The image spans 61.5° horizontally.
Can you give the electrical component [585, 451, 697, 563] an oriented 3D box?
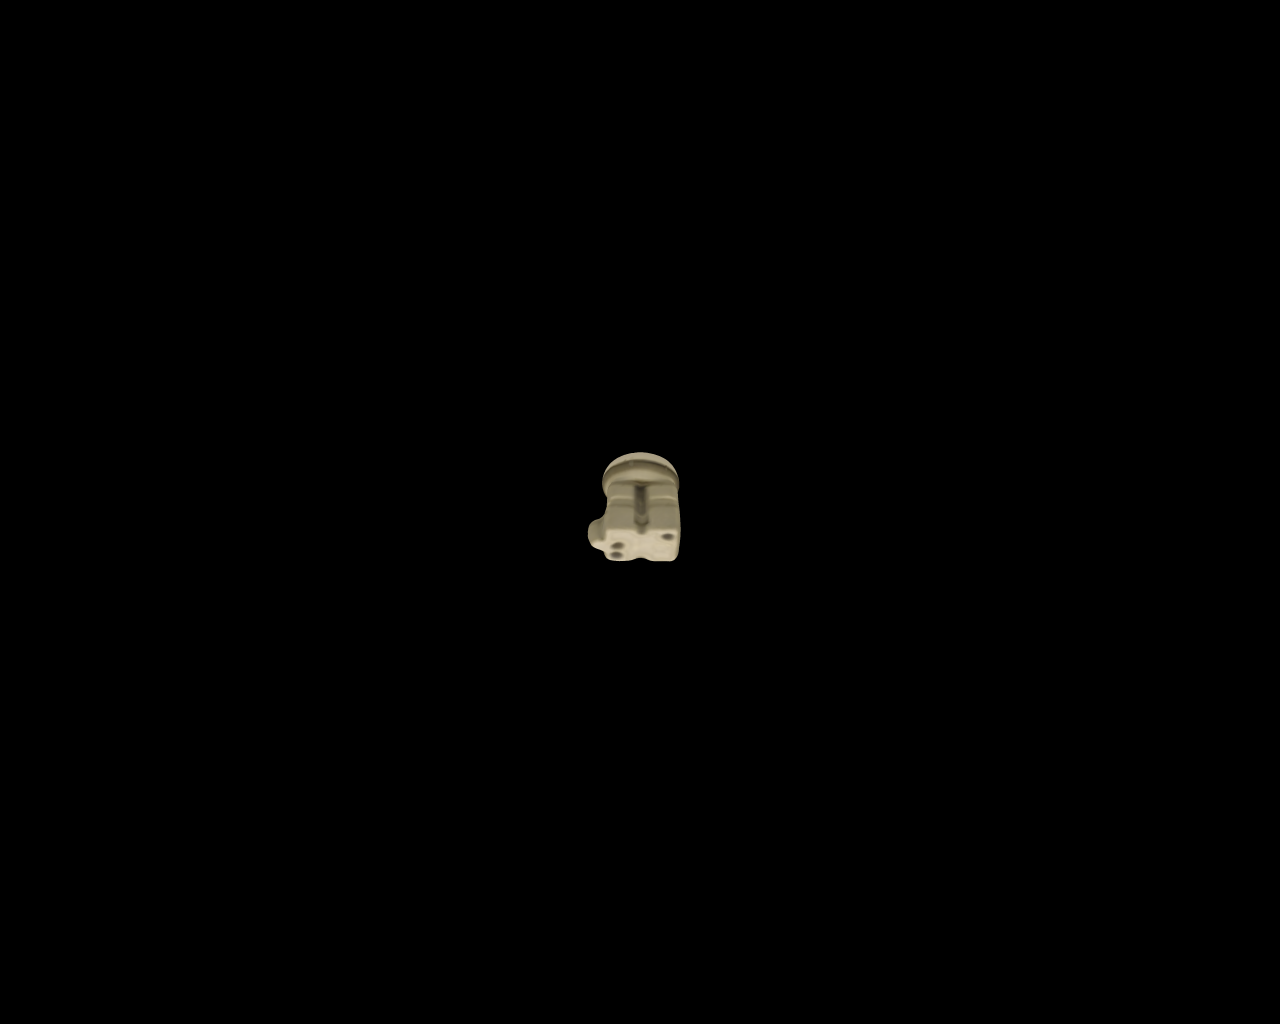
[{"bbox_3d":[0.001,-0.003,0.650,0.066,0.055,0.048,2,-36,-2],"label":"electrical component"}]
